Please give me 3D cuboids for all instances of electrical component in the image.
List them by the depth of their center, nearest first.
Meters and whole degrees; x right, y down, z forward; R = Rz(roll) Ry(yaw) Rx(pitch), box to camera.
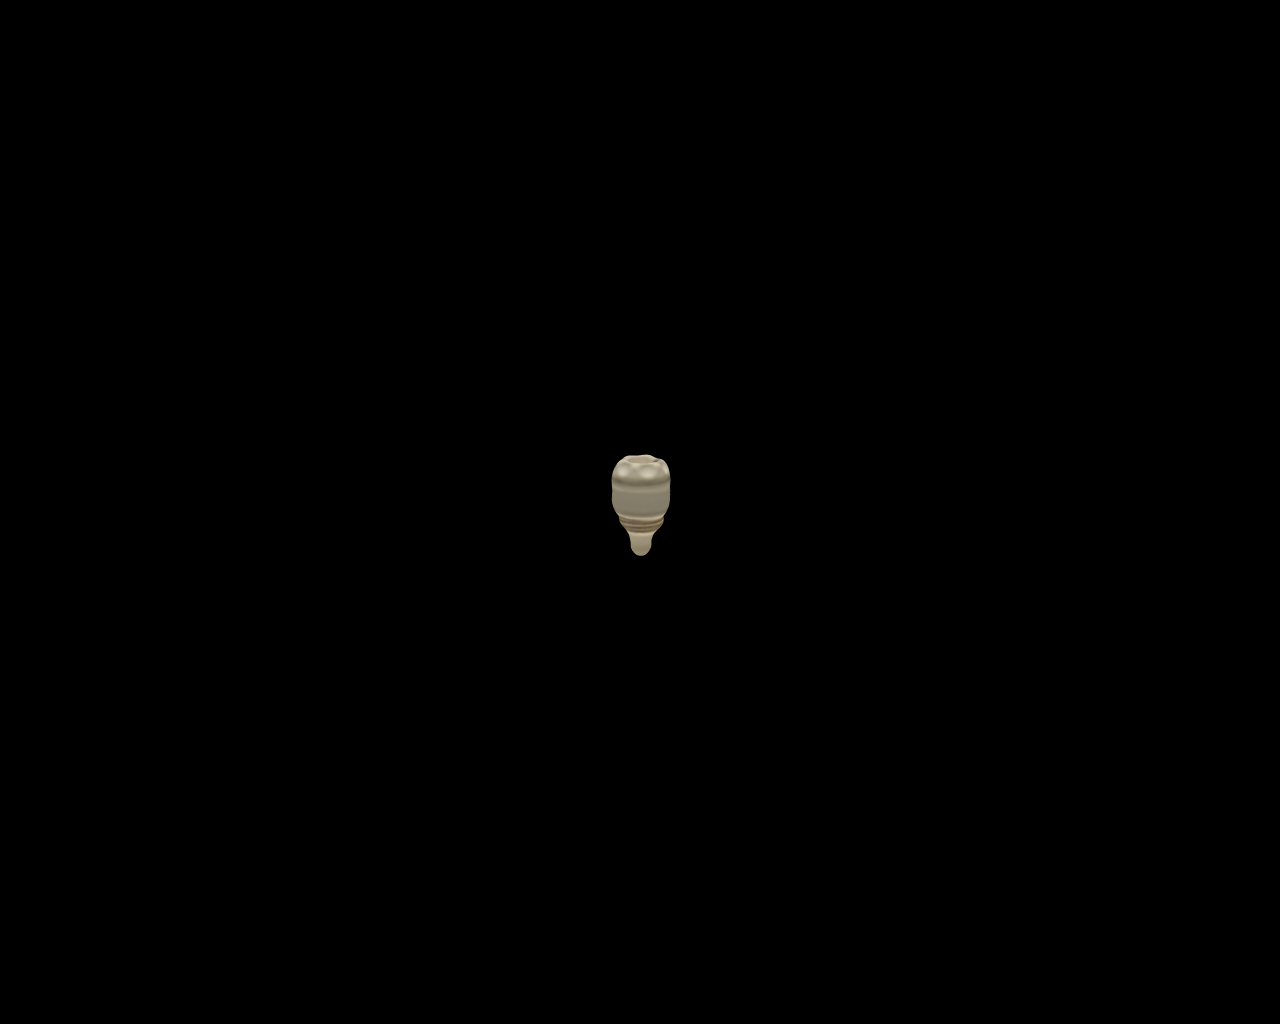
[{"bbox_3d":[0.001,-0.003,0.650,0.035,0.061,0.035,0,16,0],"label":"electrical component"}]
